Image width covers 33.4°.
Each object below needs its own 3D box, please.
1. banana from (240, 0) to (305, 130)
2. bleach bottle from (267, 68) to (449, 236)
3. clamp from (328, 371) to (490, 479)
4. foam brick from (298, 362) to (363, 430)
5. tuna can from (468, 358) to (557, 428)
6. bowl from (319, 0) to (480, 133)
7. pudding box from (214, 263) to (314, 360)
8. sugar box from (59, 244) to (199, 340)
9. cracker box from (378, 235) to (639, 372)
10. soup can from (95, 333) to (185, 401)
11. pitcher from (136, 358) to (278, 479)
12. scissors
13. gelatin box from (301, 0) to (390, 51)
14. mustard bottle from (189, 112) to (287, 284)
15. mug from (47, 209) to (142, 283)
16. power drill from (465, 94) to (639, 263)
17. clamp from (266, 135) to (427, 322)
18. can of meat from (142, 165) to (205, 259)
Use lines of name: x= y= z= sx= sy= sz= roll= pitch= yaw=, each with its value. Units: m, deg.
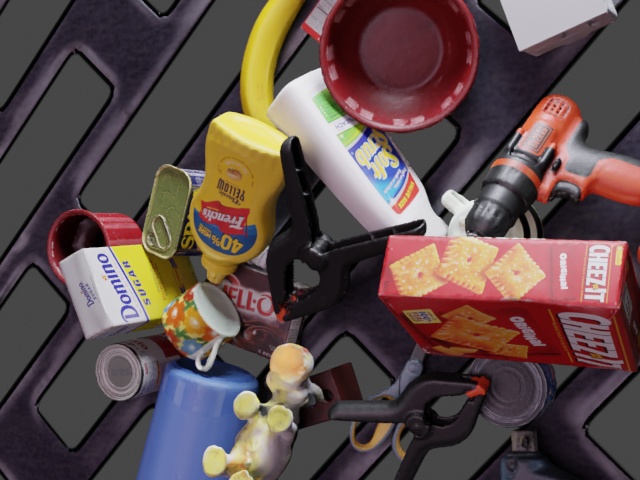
banana: x=-0.053 y=-0.198 z=1.188 sx=0.070 sy=0.037 sz=0.198 roll=7 pitch=97 yaw=10
bleach bottle: x=0.058 y=-0.066 z=1.112 sx=0.251 sy=0.102 sz=0.068 roll=51 pitch=136 yaw=9
clamp: x=0.092 y=0.179 z=1.088 sx=0.120 sy=0.039 sz=0.172 roll=44 pitch=113 yaw=-5
foam brick: x=-0.001 y=0.172 z=1.167 sx=0.078 sy=0.051 sz=0.053 roll=-22 pitch=83 yaw=26
tuna can: x=0.193 y=0.145 z=1.078 sx=0.086 sy=0.033 sz=0.086 roll=1 pitch=93 yaw=27
bowl: x=0.081 y=-0.193 z=1.091 sx=0.162 sy=0.055 sz=0.162 roll=2 pitch=105 yaw=6
pudding box: x=-0.071 y=0.078 z=1.205 sx=0.114 sy=0.039 sz=0.090 roll=18 pitch=100 yaw=25
sugar box: x=-0.204 y=0.053 z=1.194 sx=0.048 sy=0.176 sz=0.093 roll=-27 pitch=80 yaw=26
cracker box: x=0.181 y=0.061 z=0.988 sx=0.214 sy=0.164 sz=0.072 roll=3 pitch=66 yaw=24
soup can: x=-0.204 y=0.147 z=1.240 sx=0.069 sy=0.102 sz=0.068 roll=1 pitch=93 yaw=27
pitcher: x=-0.133 y=0.264 z=1.205 sx=0.145 sy=0.149 sz=0.243 roll=19 pitch=98 yaw=50
scissors: x=0.110 y=0.153 z=1.128 sx=0.096 sy=0.016 sz=0.202 roll=38 pitch=97 yaw=2
gelatin box: x=0.034 y=-0.241 z=1.143 sx=0.073 sy=0.030 sz=0.089 roll=43 pitch=107 yaw=19
mustard bottle: x=-0.091 y=-0.033 z=1.137 sx=0.096 sy=0.058 sz=0.192 roll=27 pitch=123 yaw=14
mug: x=-0.259 y=0.020 z=1.274 sx=0.093 sy=0.081 sz=0.117 roll=-29 pitch=79 yaw=25
power drill: x=0.247 y=-0.037 z=0.986 sx=0.188 sy=0.057 sz=0.184 roll=28 pitch=65 yaw=18
clamp: x=-0.007 y=0.001 z=1.087 sx=0.164 sy=0.036 sz=0.210 roll=40 pitch=130 yaw=3
can of meat: x=-0.146 y=-0.030 z=1.209 sx=0.058 sy=0.083 sz=0.102 roll=22 pitch=102 yaw=36
